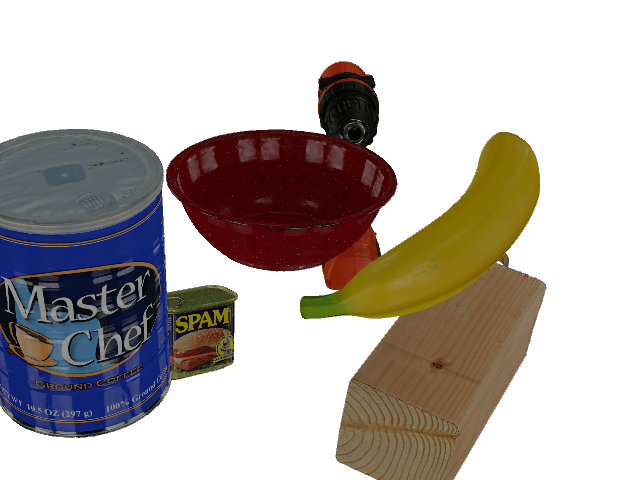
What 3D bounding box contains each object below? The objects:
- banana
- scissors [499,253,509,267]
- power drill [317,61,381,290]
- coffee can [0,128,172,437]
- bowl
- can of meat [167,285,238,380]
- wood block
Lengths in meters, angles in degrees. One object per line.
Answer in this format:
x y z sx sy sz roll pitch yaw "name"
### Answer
0.073 -0.011 0.564 0.070 0.037 0.197 20 40 34 "banana"
0.127 0.029 1.209 0.201 0.016 0.096 -11 41 -33 "scissors"
0.027 -0.054 0.946 0.057 0.188 0.184 -1 22 0 "power drill"
-0.136 0.023 0.593 0.103 0.140 0.103 2 32 -1 "coffee can"
-0.028 -0.024 0.756 0.162 0.055 0.162 2 28 -1 "bowl"
-0.144 0.103 1.196 0.101 0.084 0.058 -9 19 -36 "can of meat"
0.102 0.103 0.871 0.091 0.090 0.205 22 37 19 "wood block"
